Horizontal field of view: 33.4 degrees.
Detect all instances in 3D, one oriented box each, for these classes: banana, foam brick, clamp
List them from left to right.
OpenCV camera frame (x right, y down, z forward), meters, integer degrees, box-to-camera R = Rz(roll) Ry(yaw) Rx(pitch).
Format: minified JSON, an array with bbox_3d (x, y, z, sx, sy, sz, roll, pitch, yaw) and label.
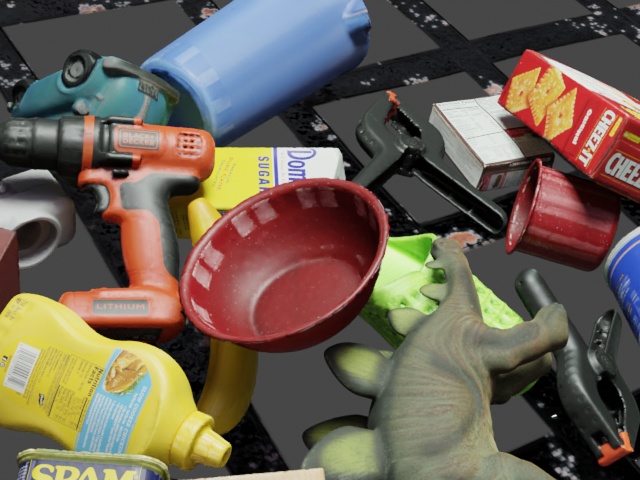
[{"bbox_3d":[-0.269,0.031,0.837,0.053,0.078,0.051,11,41,2],"label":"foam brick"},{"bbox_3d":[-0.076,0.066,0.823,0.037,0.069,0.198,-13,66,32],"label":"banana"},{"bbox_3d":[0.096,-0.078,1.059,0.164,0.036,0.210,13,36,-12],"label":"clamp"},{"bbox_3d":[0.226,0.106,0.874,0.120,0.039,0.171,12,49,-32],"label":"clamp"}]

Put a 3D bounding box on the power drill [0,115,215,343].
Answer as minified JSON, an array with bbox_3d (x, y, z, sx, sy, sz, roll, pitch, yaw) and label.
[{"bbox_3d":[-0.176,-0.013,0.861,0.184,0.057,0.187,2,70,-12],"label":"power drill"}]

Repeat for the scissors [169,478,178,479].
[{"bbox_3d":[-0.058,0.235,0.700,0.096,0.016,0.202,-15,47,-20],"label":"scissors"}]

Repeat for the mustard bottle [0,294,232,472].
[{"bbox_3d":[-0.149,0.114,0.755,0.192,0.058,0.096,21,87,17],"label":"mustard bottle"}]

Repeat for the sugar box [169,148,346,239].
[{"bbox_3d":[-0.071,-0.042,0.952,0.176,0.048,0.093,-1,40,13],"label":"sugar box"}]

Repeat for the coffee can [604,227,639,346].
[{"bbox_3d":[0.314,0.063,0.900,0.102,0.103,0.140,-1,43,-12],"label":"coffee can"}]

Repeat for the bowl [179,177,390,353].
[{"bbox_3d":[-0.019,0.028,0.779,0.162,0.055,0.162,-15,41,13],"label":"bowl"}]

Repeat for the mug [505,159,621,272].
[{"bbox_3d":[0.226,-0.022,0.997,0.081,0.093,0.117,17,15,0],"label":"mug"}]

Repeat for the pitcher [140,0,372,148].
[{"bbox_3d":[-0.076,-0.182,1.087,0.145,0.149,0.242,43,52,9],"label":"pitcher"}]

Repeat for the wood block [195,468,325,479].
[{"bbox_3d":[-0.035,0.243,0.594,0.090,0.090,0.206,-2,63,-15],"label":"wood block"}]

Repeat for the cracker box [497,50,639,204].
[{"bbox_3d":[0.286,-0.095,1.019,0.164,0.072,0.214,20,19,-22],"label":"cracker box"}]

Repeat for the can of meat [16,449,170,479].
[{"bbox_3d":[-0.154,0.188,0.695,0.102,0.057,0.084,4,52,1],"label":"can of meat"}]

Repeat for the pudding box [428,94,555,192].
[{"bbox_3d":[0.176,-0.102,1.103,0.089,0.039,0.113,-11,44,-22],"label":"pudding box"}]

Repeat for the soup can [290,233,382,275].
[{"bbox_3d":[-0.006,0.001,0.865,0.102,0.068,0.068,0,39,18],"label":"soup can"}]
